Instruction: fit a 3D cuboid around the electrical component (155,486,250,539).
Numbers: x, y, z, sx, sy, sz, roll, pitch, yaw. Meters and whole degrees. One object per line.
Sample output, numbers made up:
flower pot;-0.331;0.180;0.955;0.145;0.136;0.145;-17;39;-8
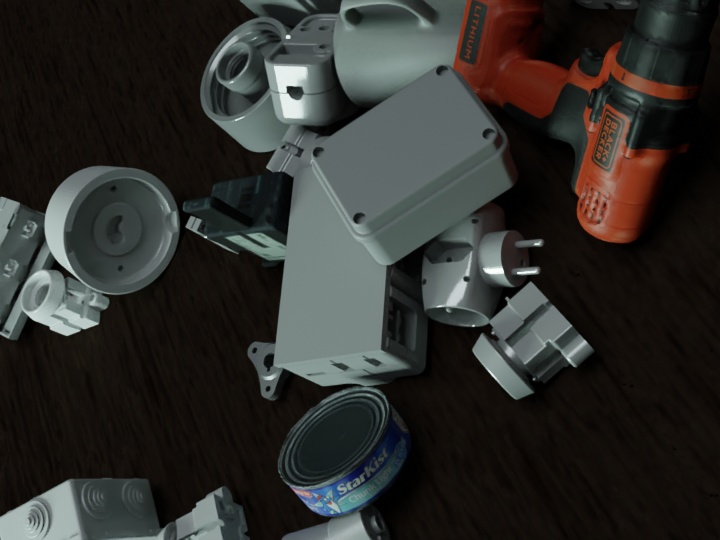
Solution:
electrical component;-0.112;0.195;0.765;0.055;0.048;0.066;-30;53;15

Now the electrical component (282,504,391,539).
electrical component;-0.013;0.178;0.697;0.065;0.044;0.044;-32;52;17

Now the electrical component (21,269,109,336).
electrical component;-0.269;0.028;0.965;0.066;0.055;0.048;-19;58;31

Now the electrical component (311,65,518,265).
electrical component;0.035;-0.068;0.690;0.113;0.057;0.078;-33;60;4

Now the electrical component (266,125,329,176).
electrical component;-0.036;-0.084;0.839;0.055;0.048;0.066;29;89;51

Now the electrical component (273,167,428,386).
electrical component;0.000;0.000;0.755;0.089;0.062;0.150;-11;63;33

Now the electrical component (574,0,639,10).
electrical component;0.168;-0.215;0.729;0.078;0.058;0.057;14;81;42

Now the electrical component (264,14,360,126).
electrical component;-0.030;-0.153;0.834;0.054;0.059;0.095;6;37;22

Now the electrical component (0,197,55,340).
electrical component;-0.339;-0.003;1.032;0.079;0.063;0.121;17;80;42

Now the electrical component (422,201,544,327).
electrical component;0.084;-0.006;0.704;0.079;0.043;0.077;-5;67;38

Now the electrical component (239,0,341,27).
electrical component;-0.072;-0.257;0.908;0.109;0.109;0.056;24;83;43

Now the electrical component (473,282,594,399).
electrical component;0.103;0.046;0.663;0.055;0.048;0.066;-42;49;5

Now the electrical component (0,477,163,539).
electrical component;-0.211;0.193;0.810;0.100;0.100;0.048;-30;66;25

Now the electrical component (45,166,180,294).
electrical component;-0.217;-0.038;0.924;0.060;0.108;0.108;19;82;49

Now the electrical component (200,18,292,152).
electrical component;-0.087;-0.161;0.906;0.108;0.060;0.108;-18;59;32
